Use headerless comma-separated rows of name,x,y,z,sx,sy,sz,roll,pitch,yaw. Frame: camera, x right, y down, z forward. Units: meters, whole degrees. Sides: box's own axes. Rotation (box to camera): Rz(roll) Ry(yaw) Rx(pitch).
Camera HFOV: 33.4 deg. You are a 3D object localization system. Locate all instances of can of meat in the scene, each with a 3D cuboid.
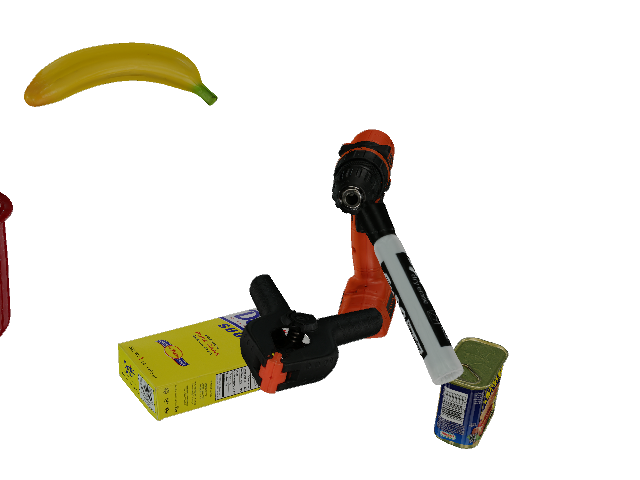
can of meat,0.165,0.169,1.184,0.057,0.084,0.102,16,27,20

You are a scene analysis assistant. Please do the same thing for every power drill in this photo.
power drill,0.043,-0.003,1.044,0.057,0.188,0.184,4,20,10

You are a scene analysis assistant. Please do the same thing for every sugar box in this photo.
sugar box,-0.103,0.118,1.069,0.175,0.048,0.093,-16,32,-29

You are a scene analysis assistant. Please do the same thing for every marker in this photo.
marker,0.050,0.027,0.625,0.020,0.121,0.020,-19,-26,-10

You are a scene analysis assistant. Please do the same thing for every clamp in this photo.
clamp,-0.027,0.073,0.878,0.120,0.039,0.171,14,17,18

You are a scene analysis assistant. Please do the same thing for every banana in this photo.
banana,-0.198,-0.164,1.044,0.197,0.070,0.037,-6,-39,-31

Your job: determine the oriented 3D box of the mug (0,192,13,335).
mug,-0.238,0.022,0.636,0.093,0.081,0.117,17,27,28
